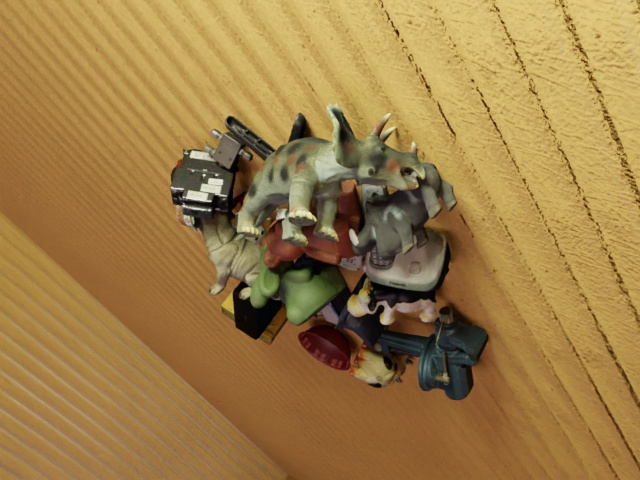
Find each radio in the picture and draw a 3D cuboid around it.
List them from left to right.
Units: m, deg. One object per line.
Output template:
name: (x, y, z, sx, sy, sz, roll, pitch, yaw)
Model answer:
radio: (-0.152, 0.149, 1.356, 0.073, 0.131, 0.229, 31, 150, 11)

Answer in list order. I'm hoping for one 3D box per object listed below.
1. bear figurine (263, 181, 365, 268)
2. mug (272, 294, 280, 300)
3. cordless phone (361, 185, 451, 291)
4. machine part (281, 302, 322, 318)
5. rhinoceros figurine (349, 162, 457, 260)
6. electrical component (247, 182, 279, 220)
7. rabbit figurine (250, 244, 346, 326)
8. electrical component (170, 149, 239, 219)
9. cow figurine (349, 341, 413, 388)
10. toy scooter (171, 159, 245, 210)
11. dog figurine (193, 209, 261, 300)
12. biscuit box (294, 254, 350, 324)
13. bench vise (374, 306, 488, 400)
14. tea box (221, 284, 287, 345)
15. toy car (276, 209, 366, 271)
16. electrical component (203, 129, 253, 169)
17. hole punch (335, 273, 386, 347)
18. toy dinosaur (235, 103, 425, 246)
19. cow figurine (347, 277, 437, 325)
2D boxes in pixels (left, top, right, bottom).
bear figurine: (-0.021, -0.020, 0.959, 0.196, 0.120, 0.131, 0, 145, 20)
mug: (-0.057, 0.079, 1.200, 0.107, 0.109, 0.081, 6, 179, -41)
cordless phone: (0.138, -0.013, 0.891, 0.147, 0.089, 0.184, 8, 121, 41)
machine part: (-0.037, 0.158, 1.346, 0.139, 0.039, 0.084, 8, 148, 37)
rhinoceros figurine: (0.117, -0.034, 0.814, 0.112, 0.073, 0.190, 51, 130, 13)
electrical component: (-0.112, -0.083, 1.073, 0.078, 0.045, 0.102, 40, 150, -9)
rabbit figurine: (-0.065, 0.081, 1.053, 0.170, 0.159, 0.121, 50, 145, 10)
electrical component: (-0.224, -0.106, 1.039, 0.115, 0.134, 0.058, 9, 148, 0)
cow figurine: (0.144, 0.286, 1.236, 0.127, 0.085, 0.195, 29, -175, 10)
toy scooter: (-0.225, -0.099, 1.138, 0.135, 0.075, 0.183, -15, 113, 29)
dog figurine: (-0.162, 0.013, 1.101, 0.172, 0.121, 0.190, -3, 125, -3)
biscuit box: (0.016, 0.103, 1.184, 0.059, 0.063, 0.202, 11, 141, 38)
bench vise: (0.214, 0.221, 1.091, 0.241, 0.129, 0.223, 7, 136, 35)
tea box: (-0.180, 0.202, 1.495, 0.170, 0.098, 0.068, 30, 152, 8)
toy car: (-0.002, -0.003, 1.059, 0.202, 0.056, 0.073, 24, 148, 20)
electrical component: (-0.173, -0.166, 1.014, 0.094, 0.021, 0.063, 33, 117, 4)
hole punch: (0.095, 0.147, 1.102, 0.092, 0.142, 0.115, 30, 163, 16)
toy dinosaur: (-0.033, -0.095, 0.846, 0.131, 0.192, 0.405, 24, 164, -36)
cow figurine: (0.133, 0.105, 1.001, 0.167, 0.068, 0.098, -4, 135, 4)
